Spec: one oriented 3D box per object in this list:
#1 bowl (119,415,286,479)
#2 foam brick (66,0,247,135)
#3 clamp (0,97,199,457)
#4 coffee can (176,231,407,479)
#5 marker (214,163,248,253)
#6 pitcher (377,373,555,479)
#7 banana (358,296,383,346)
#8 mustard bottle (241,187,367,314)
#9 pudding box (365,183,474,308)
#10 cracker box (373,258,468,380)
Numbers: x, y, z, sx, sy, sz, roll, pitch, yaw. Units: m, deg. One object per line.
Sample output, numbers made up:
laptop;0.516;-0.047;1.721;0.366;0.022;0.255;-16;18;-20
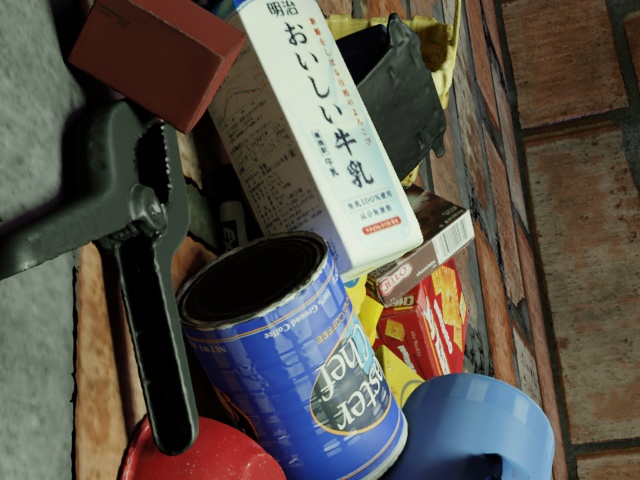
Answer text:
bowl;-0.052;0.169;0.598;0.162;0.055;0.162;-11;90;-74
foam brick;-0.089;-0.106;0.591;0.078;0.053;0.051;32;26;-3
clamp;-0.107;-0.012;0.561;0.164;0.036;0.210;54;27;-48
coffee can;-0.017;0.080;0.668;0.102;0.103;0.140;-71;141;-59
marker;-0.058;0.006;0.744;0.020;0.020;0.121;22;59;-70
pitcher;0.077;0.193;0.655;0.145;0.149;0.242;64;34;-29
banana;0.045;0.056;0.984;0.070;0.037;0.197;-61;180;35
mustard bottle;-0.005;0.001;0.855;0.191;0.058;0.096;63;16;-44
pudding box;0.068;0.001;0.955;0.090;0.113;0.039;32;-30;47
cracker box;0.106;0.084;1.148;0.213;0.072;0.164;-72;147;-57
